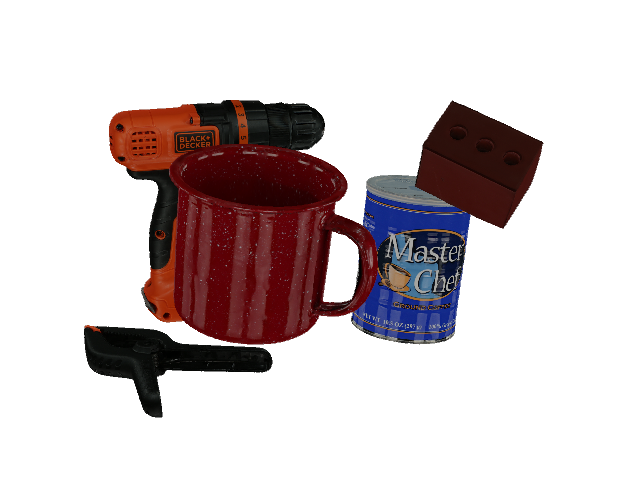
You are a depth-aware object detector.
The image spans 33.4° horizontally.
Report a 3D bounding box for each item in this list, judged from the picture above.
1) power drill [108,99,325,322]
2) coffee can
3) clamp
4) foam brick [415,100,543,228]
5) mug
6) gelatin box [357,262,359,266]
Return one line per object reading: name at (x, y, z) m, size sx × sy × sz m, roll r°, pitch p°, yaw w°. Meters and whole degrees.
power drill at (-0.086, -0.028, 0.920) m, size 0.184 × 0.188 × 0.057 m, roll -5°, pitch 20°, yaw -16°
coffee can at (0.087, 0.016, 1.025) m, size 0.103 × 0.140 × 0.103 m, roll 6°, pitch 15°, yaw -2°
clamp at (-0.178, 0.125, 1.092) m, size 0.210 × 0.036 × 0.164 m, roll 10°, pitch 17°, yaw 32°
foam brick at (0.118, -0.056, 0.796) m, size 0.078 × 0.053 × 0.051 m, roll 27°, pitch -32°, yaw 13°
mug at (-0.025, 0.005, 0.565) m, size 0.117 × 0.081 × 0.093 m, roll 15°, pitch 25°, yaw 18°
gelatin box at (0.087, 0.066, 1.331) m, size 0.073 × 0.089 × 0.030 m, roll 10°, pitch 31°, yaw 30°
